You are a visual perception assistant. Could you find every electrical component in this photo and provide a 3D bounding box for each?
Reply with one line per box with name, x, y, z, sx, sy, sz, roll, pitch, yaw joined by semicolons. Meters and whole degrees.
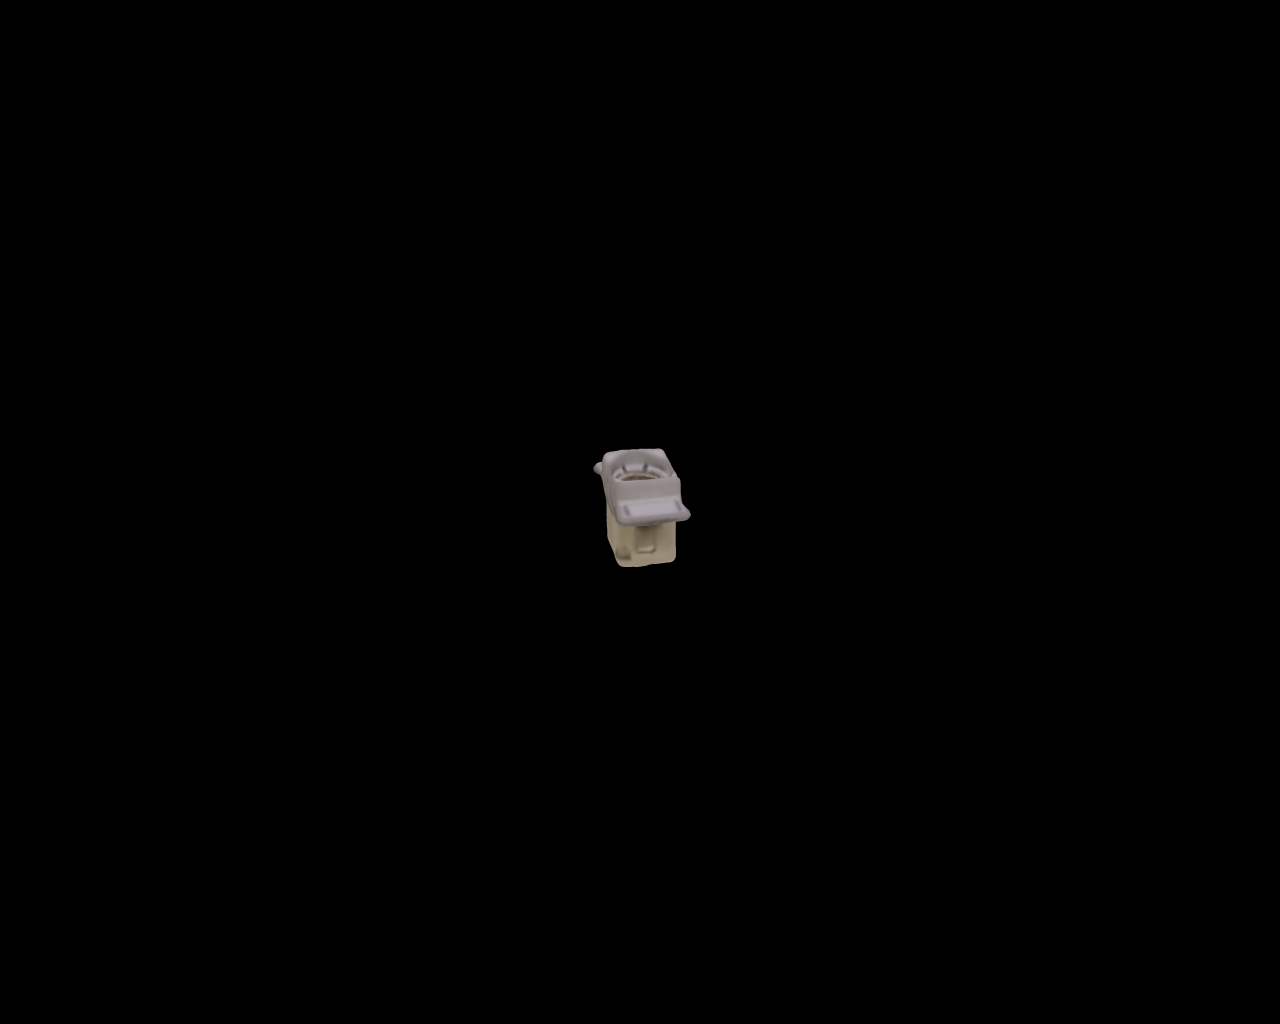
electrical component;0.001;-0.003;0.650;0.042;0.063;0.081;-5;29;-10
